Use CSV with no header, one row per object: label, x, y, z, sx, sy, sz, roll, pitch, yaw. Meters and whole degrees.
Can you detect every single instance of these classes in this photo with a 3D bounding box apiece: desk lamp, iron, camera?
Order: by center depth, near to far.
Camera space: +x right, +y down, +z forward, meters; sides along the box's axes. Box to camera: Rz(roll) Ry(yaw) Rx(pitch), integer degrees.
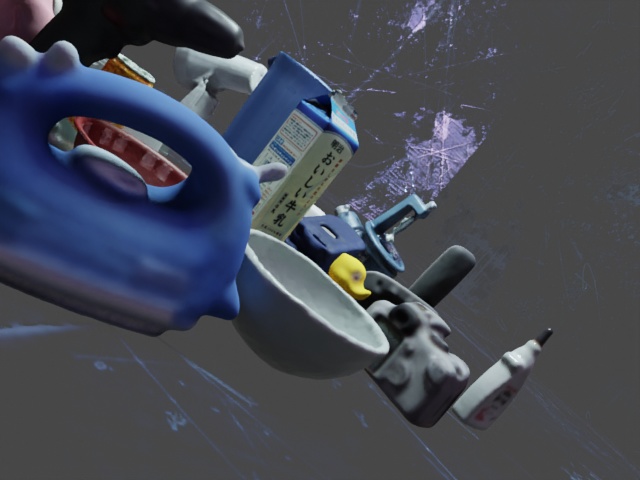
iron,-0.137,-0.043,0.355,0.259,0.141,0.118,32,11,-45
camera,0.125,0.142,0.686,0.137,0.100,0.142,31,11,-47
desk lamp,-0.207,-0.272,1.086,0.202,0.213,0.118,43,8,24

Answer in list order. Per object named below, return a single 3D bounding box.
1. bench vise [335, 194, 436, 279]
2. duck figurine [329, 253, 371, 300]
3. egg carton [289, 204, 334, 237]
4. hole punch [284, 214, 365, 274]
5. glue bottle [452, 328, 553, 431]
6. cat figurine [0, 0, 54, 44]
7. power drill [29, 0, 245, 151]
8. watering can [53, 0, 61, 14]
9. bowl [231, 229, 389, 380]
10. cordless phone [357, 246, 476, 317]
bench vise,0.111,-0.023,1.130,0.207,0.219,0.122,42,8,17
duck figurine,0.017,0.055,0.732,0.104,0.086,0.078,42,8,19
egg carton,-0.039,-0.040,1.085,0.151,0.069,0.107,35,9,-31
hole punch,0.009,0.003,0.974,0.108,0.091,0.101,44,9,32
glue bottle,0.259,0.187,0.789,0.078,0.173,0.037,31,11,-47
cat figurine,-0.308,-0.212,0.616,0.067,0.117,0.128,41,8,11
power drill,-0.218,-0.188,0.562,0.229,0.208,0.075,39,7,-1
watering can,-0.398,-0.352,0.712,0.173,0.194,0.100,35,9,-32
bowl,-0.025,0.068,0.501,0.167,0.074,0.167,39,8,-6
cordless phone,0.136,0.064,0.868,0.148,0.185,0.094,35,8,-26
